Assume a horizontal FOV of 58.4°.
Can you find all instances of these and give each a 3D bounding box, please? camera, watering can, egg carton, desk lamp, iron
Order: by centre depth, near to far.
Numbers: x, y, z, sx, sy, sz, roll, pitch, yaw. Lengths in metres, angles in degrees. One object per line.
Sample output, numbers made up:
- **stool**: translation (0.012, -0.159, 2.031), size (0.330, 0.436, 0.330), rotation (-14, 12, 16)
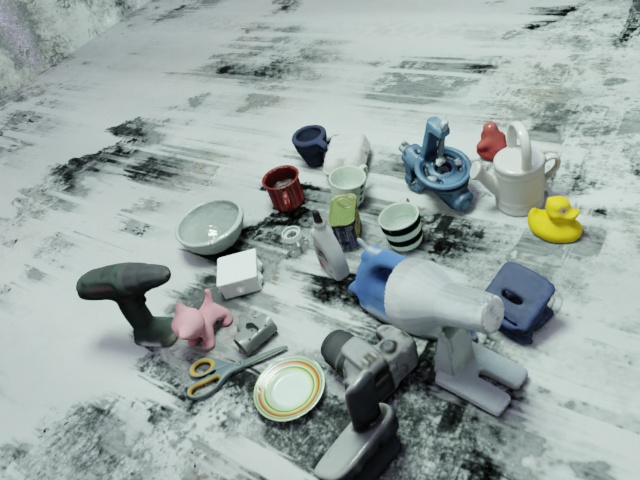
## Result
- **desk lamp**: translation (0.215, 0.140, 0.903), size (0.202, 0.214, 0.118), rotation (23, 56, 37)
- **camera**: translation (0.075, 0.195, 0.981), size (0.143, 0.101, 0.136), rotation (-38, 45, -21)
- **iron**: translation (0.167, 0.084, 1.035), size (0.257, 0.142, 0.119), rotation (24, 57, 38)
- **watering can**: translation (0.396, -0.147, 1.160), size (0.173, 0.194, 0.100), rotation (-28, 42, -10)
- **egg carton**: translation (0.069, -0.208, 1.438), size (0.107, 0.069, 0.150), rotation (-3, 44, 17)

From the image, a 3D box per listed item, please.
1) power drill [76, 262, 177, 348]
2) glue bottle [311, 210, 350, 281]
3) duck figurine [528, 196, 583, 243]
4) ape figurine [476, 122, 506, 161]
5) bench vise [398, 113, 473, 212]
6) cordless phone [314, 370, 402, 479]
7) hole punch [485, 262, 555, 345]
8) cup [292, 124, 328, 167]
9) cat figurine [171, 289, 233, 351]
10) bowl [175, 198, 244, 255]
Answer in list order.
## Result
- **power drill**: translation (-0.357, 0.122, 1.134), size (0.229, 0.209, 0.075), rotation (0, 45, 20)
- **glue bottle**: translation (0.011, 0.004, 1.154), size (0.037, 0.173, 0.077), rotation (-37, 44, -19)
- **duck figurine**: translation (0.457, -0.049, 1.114), size (0.104, 0.086, 0.078), rotation (21, 55, 36)
- **ape figurine**: translation (0.398, -0.234, 1.329), size (0.078, 0.092, 0.076), rotation (-20, 41, -1)
- **bench vise**: translation (0.231, -0.178, 1.233), size (0.206, 0.220, 0.122), rotation (22, 55, 36)
- **cordless phone**: translation (0.044, 0.278, 0.839), size (0.093, 0.185, 0.148), rotation (21, 55, 36)
- **hole punch**: translation (0.338, 0.107, 0.986), size (0.101, 0.091, 0.108), rotation (-37, 45, -20)
- **cup**: translation (-0.010, -0.231, 1.473), size (0.092, 0.095, 0.117), rotation (-36, 44, -19)
- **cat figurine**: translation (-0.242, 0.155, 1.126), size (0.067, 0.118, 0.128), rotation (9, 48, 28)
- **bowl**: translation (-0.250, -0.019, 1.348), size (0.167, 0.075, 0.167), rotation (-10, 42, 10)
